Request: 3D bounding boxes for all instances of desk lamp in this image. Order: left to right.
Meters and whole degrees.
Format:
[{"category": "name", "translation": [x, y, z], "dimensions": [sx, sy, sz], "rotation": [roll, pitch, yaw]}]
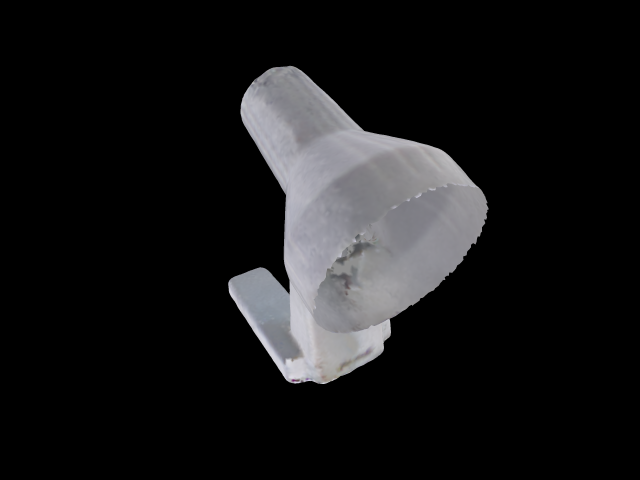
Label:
[{"category": "desk lamp", "translation": [0.004, 0.001, 0.400], "dimensions": [0.118, 0.214, 0.202], "rotation": [-20, 40, -25]}]
